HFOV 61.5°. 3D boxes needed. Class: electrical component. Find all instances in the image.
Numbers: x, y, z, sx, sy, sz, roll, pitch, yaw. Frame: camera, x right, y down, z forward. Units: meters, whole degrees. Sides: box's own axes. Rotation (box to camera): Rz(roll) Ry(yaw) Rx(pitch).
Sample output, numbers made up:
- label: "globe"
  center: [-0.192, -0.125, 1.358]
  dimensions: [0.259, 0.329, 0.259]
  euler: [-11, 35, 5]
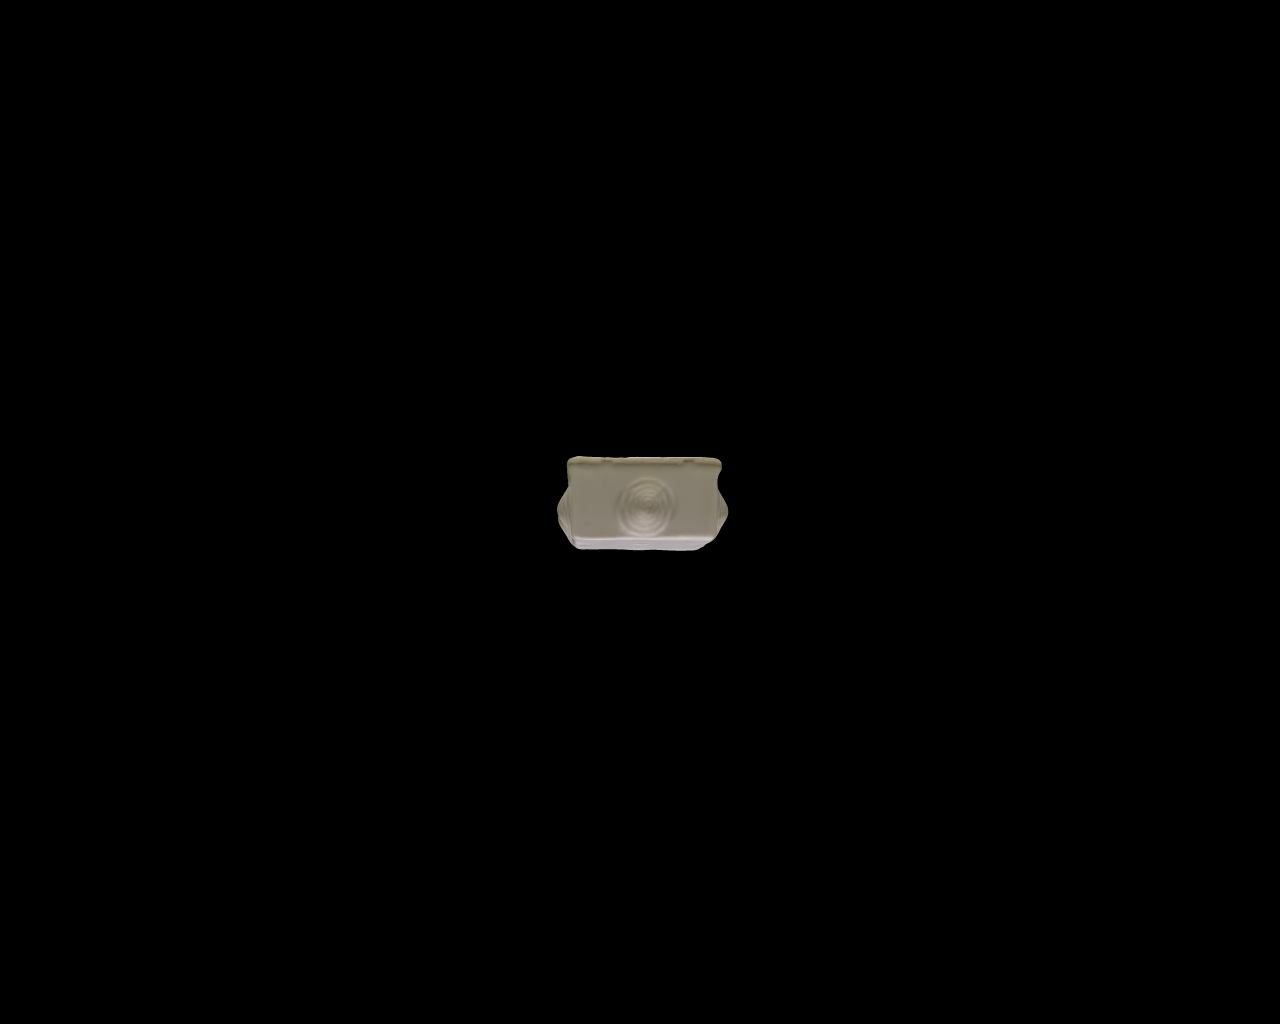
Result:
- label: "electrical component"
  center: [0.001, -0.003, 0.650]
  dimensions: [0.100, 0.048, 0.099]
  euler: [0, -7, -4]
